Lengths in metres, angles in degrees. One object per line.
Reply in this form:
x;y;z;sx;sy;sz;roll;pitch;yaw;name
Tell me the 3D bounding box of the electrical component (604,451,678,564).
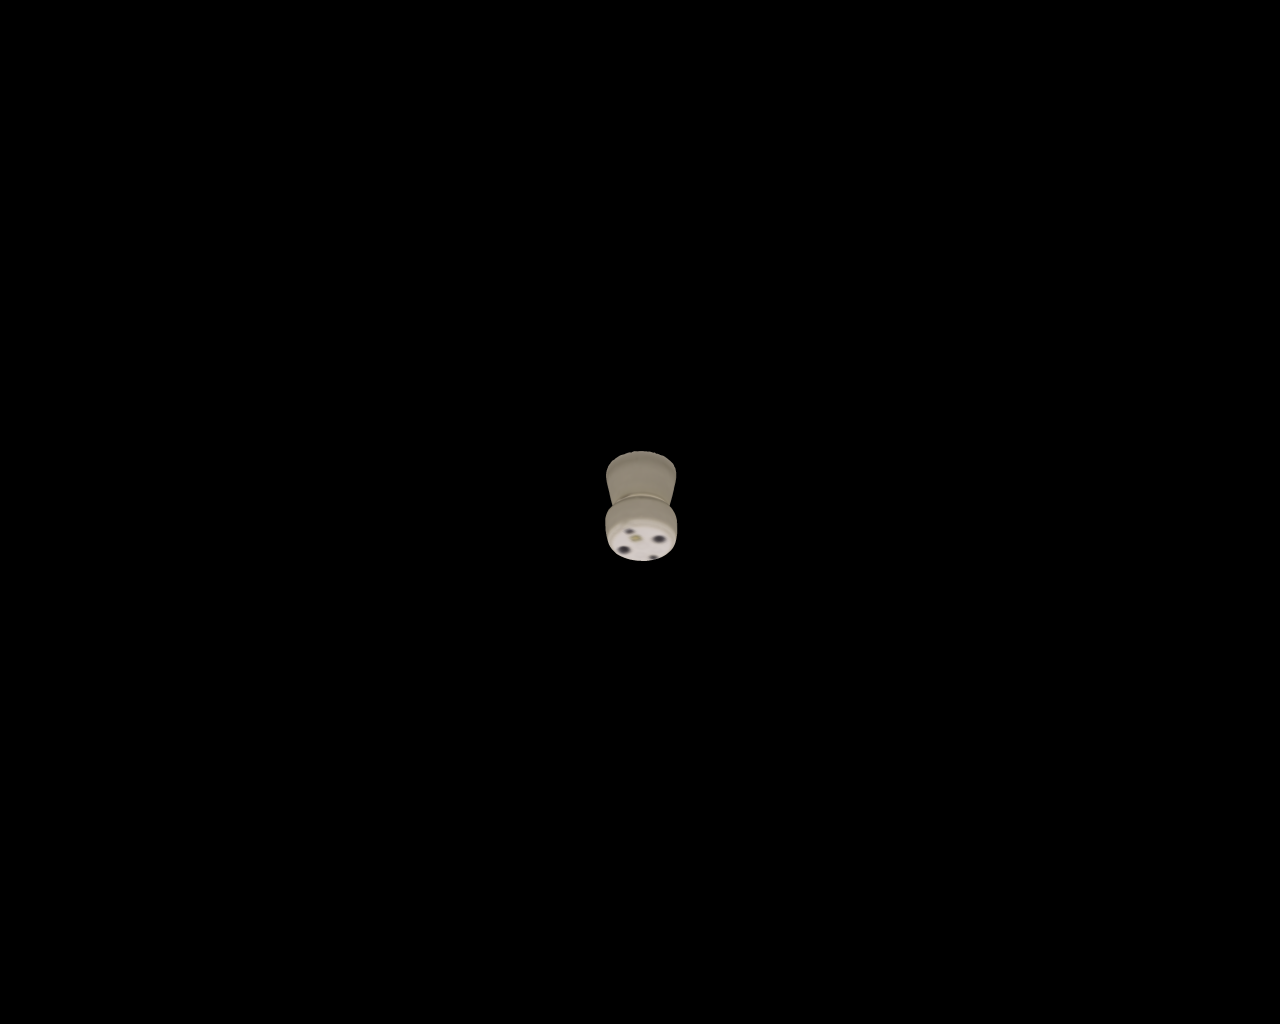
0.001;-0.003;0.650;0.045;0.055;0.044;0;-37;0;electrical component
